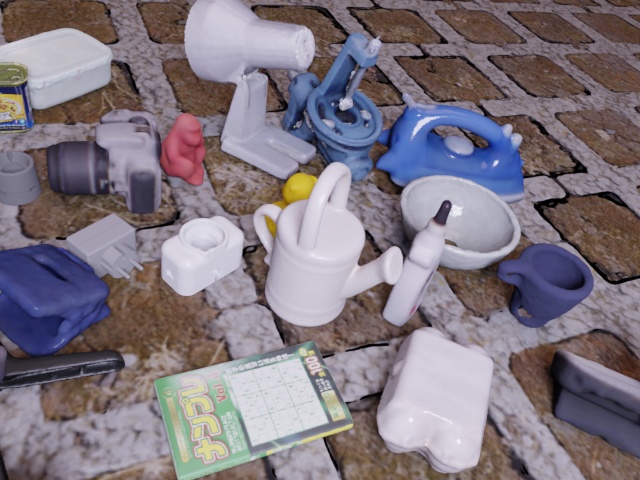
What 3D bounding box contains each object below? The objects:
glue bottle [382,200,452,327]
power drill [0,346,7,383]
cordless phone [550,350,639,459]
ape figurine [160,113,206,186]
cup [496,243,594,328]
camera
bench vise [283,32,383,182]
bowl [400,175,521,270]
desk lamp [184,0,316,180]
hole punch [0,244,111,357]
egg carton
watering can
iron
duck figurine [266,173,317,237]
[{"bbox_3d":[0.119,0.022,0.664,0.037,0.173,0.078,27,44,14],"label":"glue bottle"},{"bbox_3d":[-0.305,0.170,0.362,0.230,0.208,0.075,-24,54,-34],"label":"power drill"},{"bbox_3d":[0.341,0.133,0.601,0.147,0.185,0.094,21,43,7],"label":"cordless phone"},{"bbox_3d":[-0.188,-0.134,0.802,0.076,0.092,0.078,26,44,12],"label":"ape figurine"},{"bbox_3d":[0.267,0.064,0.719,0.118,0.095,0.091,6,43,-9],"label":"cup"},{"bbox_3d":[-0.279,-0.113,0.748,0.137,0.101,0.143,-4,46,-19],"label":"camera"},{"bbox_3d":[0.012,-0.219,0.854,0.207,0.220,0.122,33,46,19],"label":"bench vise"},{"bbox_3d":[0.184,-0.013,0.792,0.167,0.075,0.167,8,43,-7],"label":"bowl"},{"bbox_3d":[-0.093,-0.231,0.842,0.203,0.213,0.118,27,44,13],"label":"desk lamp"},{"bbox_3d":[-0.282,0.046,0.586,0.108,0.091,0.101,31,45,17],"label":"hole punch"},{"bbox_3d":[0.121,0.161,0.595,0.107,0.069,0.150,21,43,7],"label":"egg carton"},{"bbox_3d":[0.007,0.001,0.639,0.173,0.194,0.101,12,42,-3],"label":"watering can"},{"bbox_3d":[0.221,-0.144,0.892,0.258,0.141,0.118,11,43,-4],"label":"iron"},{"bbox_3d":[-0.033,-0.046,0.758,0.077,0.086,0.105,28,44,14],"label":"duck figurine"}]
